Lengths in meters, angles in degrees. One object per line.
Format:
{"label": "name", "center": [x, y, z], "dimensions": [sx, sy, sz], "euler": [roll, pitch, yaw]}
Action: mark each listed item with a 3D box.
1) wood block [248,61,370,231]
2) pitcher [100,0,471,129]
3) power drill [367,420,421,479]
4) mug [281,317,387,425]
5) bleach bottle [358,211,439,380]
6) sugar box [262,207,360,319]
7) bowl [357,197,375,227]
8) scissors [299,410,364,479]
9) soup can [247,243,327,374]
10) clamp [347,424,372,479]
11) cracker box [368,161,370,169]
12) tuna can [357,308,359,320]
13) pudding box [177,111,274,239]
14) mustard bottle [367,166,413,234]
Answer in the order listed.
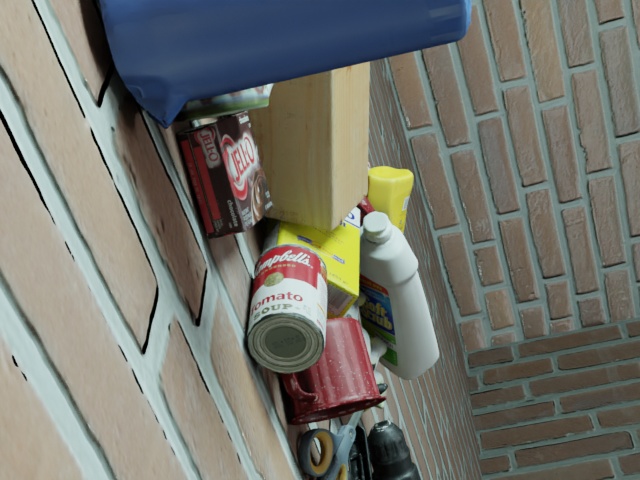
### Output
{"label": "wood block", "center": [-0.009, -0.126, 1.002], "dimensions": [0.090, 0.090, 0.206], "euler": [-46, 143, -52]}
{"label": "pitcher", "center": [-0.025, -0.182, 0.740], "dimensions": [0.145, 0.243, 0.149], "euler": [-92, 171, -60]}
{"label": "power drill", "center": [0.065, 0.298, 1.073], "dimensions": [0.187, 0.057, 0.184], "euler": [-42, 119, -62]}
{"label": "mug", "center": [0.001, 0.122, 0.996], "dimensions": [0.117, 0.093, 0.081], "euler": [7, 64, -53]}
{"label": "bleach bottle", "center": [0.077, 0.055, 1.216], "dimensions": [0.103, 0.068, 0.251], "euler": [41, -21, 37]}
{"label": "sugar box", "center": [-0.007, 0.001, 1.071], "dimensions": [0.093, 0.048, 0.176], "euler": [31, 29, -15]}
{"label": "bowl", "center": [0.003, -0.063, 1.217], "dimensions": [0.162, 0.055, 0.162], "euler": [51, 7, -10]}
{"label": "scissors", "center": [0.018, 0.189, 1.074], "dimensions": [0.096, 0.016, 0.201], "euler": [63, 28, -31]}
{"label": "soup can", "center": [-0.028, 0.060, 0.939], "dimensions": [0.102, 0.068, 0.068], "euler": [-88, 162, -55]}
{"label": "clamp", "center": [0.045, 0.296, 1.149], "dimensions": [0.120, 0.039, 0.171], "euler": [-25, 100, -69]}
{"label": "cracker box", "center": [0.026, -0.086, 1.419], "dimensions": [0.213, 0.072, 0.164], "euler": [60, 20, -61]}
{"label": "tuna can", "center": [0.022, 0.074, 1.302], "dimensions": [0.086, 0.034, 0.086], "euler": [-12, 90, -80]}
{"label": "pudding box", "center": [-0.077, -0.056, 0.890], "dimensions": [0.113, 0.039, 0.090], "euler": [-59, 135, -76]}
{"label": "mustard bottle", "center": [0.076, 0.007, 1.342], "dimensions": [0.096, 0.058, 0.192], "euler": [-39, 137, -72]}
